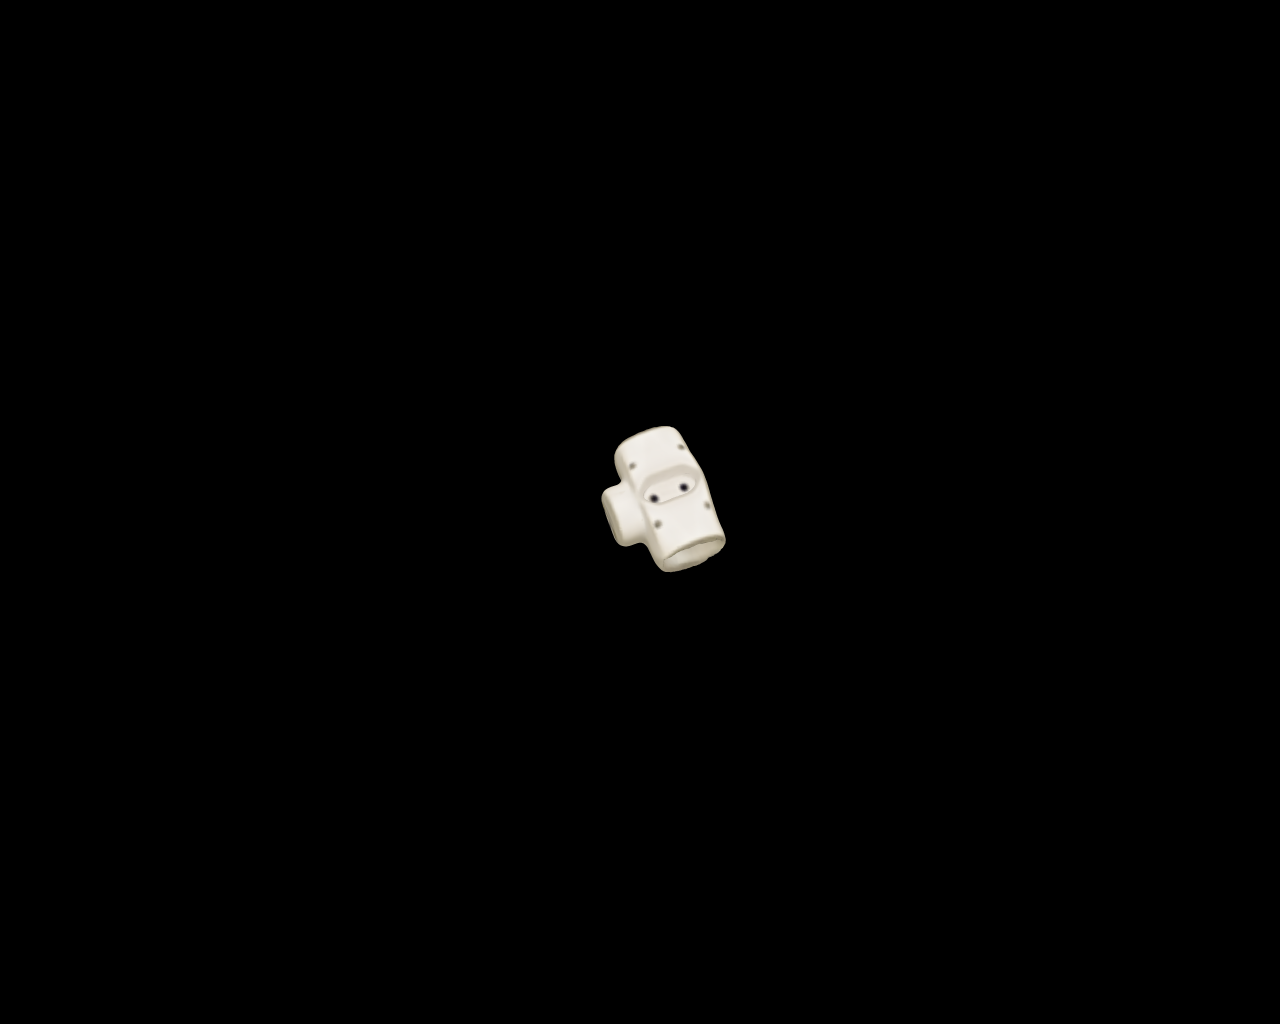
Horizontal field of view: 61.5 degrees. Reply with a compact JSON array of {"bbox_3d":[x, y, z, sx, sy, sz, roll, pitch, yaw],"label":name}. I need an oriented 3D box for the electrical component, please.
[{"bbox_3d":[0.001,-0.003,0.650,0.079,0.077,0.043,-19,-19,-7],"label":"electrical component"}]
